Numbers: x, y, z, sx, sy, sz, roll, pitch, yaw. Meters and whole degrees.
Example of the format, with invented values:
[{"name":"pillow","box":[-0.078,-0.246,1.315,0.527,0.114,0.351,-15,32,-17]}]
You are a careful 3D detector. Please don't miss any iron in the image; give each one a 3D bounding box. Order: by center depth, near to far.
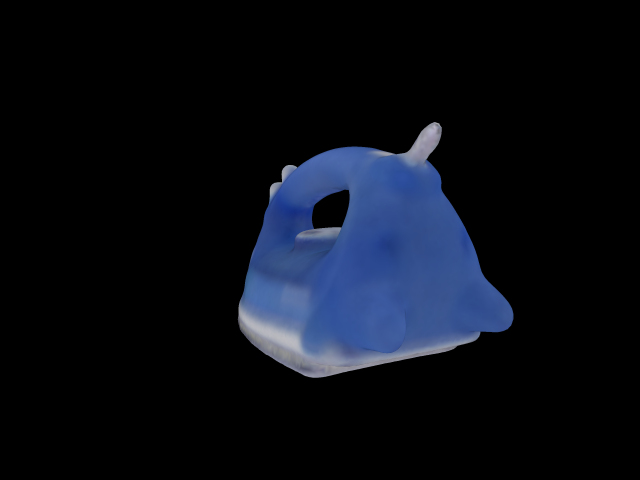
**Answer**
[{"name":"iron","box":[0.004,0.001,0.400,0.119,0.141,0.257,-3,5,-31]}]
